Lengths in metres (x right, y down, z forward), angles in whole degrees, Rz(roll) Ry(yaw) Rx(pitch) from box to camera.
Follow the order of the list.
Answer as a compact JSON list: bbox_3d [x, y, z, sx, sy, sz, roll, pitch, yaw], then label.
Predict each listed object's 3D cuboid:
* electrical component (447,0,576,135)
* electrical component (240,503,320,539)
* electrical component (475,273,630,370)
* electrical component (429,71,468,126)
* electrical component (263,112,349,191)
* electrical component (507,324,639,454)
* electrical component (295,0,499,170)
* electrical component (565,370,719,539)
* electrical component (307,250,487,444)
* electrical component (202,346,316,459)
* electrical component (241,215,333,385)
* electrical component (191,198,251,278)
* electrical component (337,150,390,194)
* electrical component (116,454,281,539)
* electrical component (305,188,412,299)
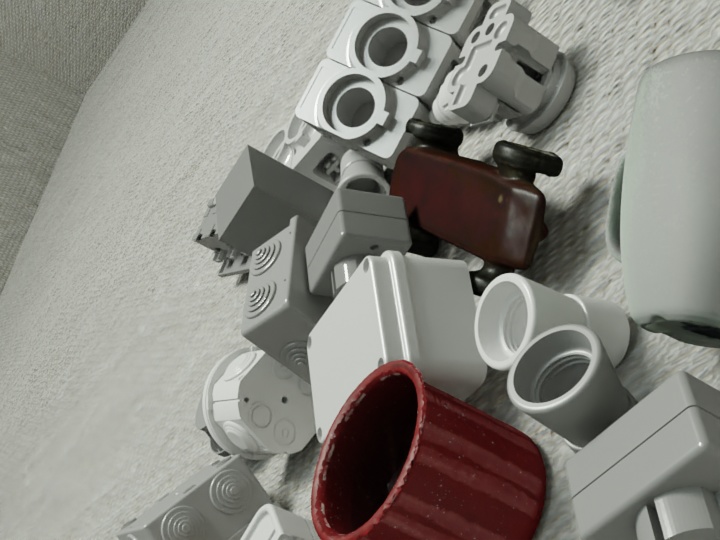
[{"bbox_3d":[0.097,-0.121,0.674,0.058,0.057,0.078,-4,61,64],"label":"electrical component"},{"bbox_3d":[-0.032,0.181,0.603,0.053,0.059,0.095,-59,22,7],"label":"electrical component"},{"bbox_3d":[0.092,0.028,0.500,0.044,0.065,0.044,-26,60,56],"label":"electrical component"},{"bbox_3d":[0.075,-0.121,0.746,0.078,0.040,0.040,-29,39,54],"label":"electrical component"},{"bbox_3d":[-0.025,-0.118,0.932,0.150,0.062,0.089,-44,28,37],"label":"electrical component"},{"bbox_3d":[0.097,0.059,0.452,0.044,0.065,0.044,-31,32,22],"label":"electrical component"},{"bbox_3d":[0.029,-0.158,0.805,0.089,0.062,0.150,28,91,25],"label":"electrical component"},{"bbox_3d":[0.119,0.090,0.393,0.065,0.047,0.076,-48,25,31],"label":"electrical component"},{"bbox_3d":[0.016,0.048,0.603,0.113,0.057,0.078,126,142,-52],"label":"electrical component"},{"bbox_3d":[-0.065,0.092,0.755,0.051,0.080,0.080,-15,51,54],"label":"electrical component"},{"bbox_3d":[-0.033,0.026,0.736,0.048,0.100,0.099,-33,34,28],"label":"electrical component"},{"bbox_3d":[-0.110,-0.039,1.025,0.121,0.063,0.078,-9,56,63],"label":"electrical component"},{"bbox_3d":[0.002,-0.070,0.847,0.044,0.044,0.065,-52,19,24],"label":"electrical component"},{"bbox_3d":[-0.115,0.174,0.746,0.100,0.048,0.100,-35,1,-29],"label":"electrical component"},{"bbox_3d":[0.000,0.000,0.677,0.065,0.047,0.076,121,149,-48],"label":"electrical component"}]
